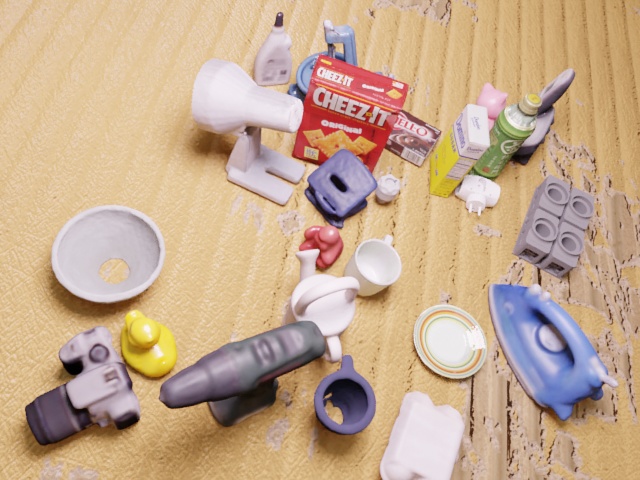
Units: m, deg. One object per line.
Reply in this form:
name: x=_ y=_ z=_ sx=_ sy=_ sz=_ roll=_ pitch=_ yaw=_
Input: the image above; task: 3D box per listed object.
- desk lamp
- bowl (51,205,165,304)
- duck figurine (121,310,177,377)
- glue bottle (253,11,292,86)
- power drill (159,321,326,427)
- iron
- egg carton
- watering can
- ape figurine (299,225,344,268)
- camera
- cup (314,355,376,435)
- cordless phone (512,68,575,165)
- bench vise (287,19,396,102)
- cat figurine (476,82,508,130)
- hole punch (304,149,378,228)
desk lamp: x=-0.115 y=-0.192 z=0.996 sx=0.203 sy=0.213 sz=0.118 roll=25 pitch=60 yaw=2
bowl: x=-0.329 y=0.033 z=0.905 sx=0.167 sy=0.074 sz=0.167 roll=6 pitch=61 yaw=-10
duck figurine: x=-0.256 y=0.150 z=0.852 sx=0.078 sy=0.086 sz=0.104 roll=-32 pitch=73 yaw=-26
glue bottle: x=-0.087 y=-0.376 z=1.126 sx=0.078 sy=0.173 sz=0.037 roll=-8 pitch=64 yaw=-17
power drill: x=-0.106 y=0.192 z=0.792 sx=0.230 sy=0.208 sz=0.075 roll=-23 pitch=69 yaw=-23
iron: x=0.384 y=0.159 z=0.961 sx=0.119 sy=0.141 sz=0.258 roll=-21 pitch=68 yaw=-22
egg carton: x=0.155 y=0.312 z=0.867 sx=0.107 sy=0.069 sz=0.150 roll=25 pitch=60 yaw=2
watering can: x=-0.001 y=0.098 z=0.876 sx=0.101 sy=0.194 sz=0.172 roll=-33 pitch=73 yaw=-26
ape figurine: x=0.009 y=0.004 z=0.988 sx=0.076 sy=0.092 sz=0.078 roll=-3 pitch=63 yaw=-14
camera: x=-0.335 y=0.208 z=0.794 sx=0.137 sy=0.101 sz=0.143 roll=-24 pitch=70 yaw=-23
cup: x=0.030 y=0.240 z=0.863 sx=0.092 sy=0.095 sz=0.118 roll=8 pitch=61 yaw=-8
cordless phone: x=0.444 y=-0.259 z=1.176 sx=0.094 sy=0.185 sz=0.148 roll=29 pitch=60 yaw=4
bench vise: x=0.050 y=-0.338 z=1.109 sx=0.208 sy=0.219 sz=0.121 roll=-15 pitch=66 yaw=-20
cat figurine: x=0.351 y=-0.259 z=1.194 sx=0.067 sy=0.117 sz=0.128 roll=17 pitch=60 yaw=-3
hole punch: x=0.038 y=-0.095 z=1.049 sx=0.101 sy=0.091 sz=0.108 roll=-34 pitch=74 yaw=-26
